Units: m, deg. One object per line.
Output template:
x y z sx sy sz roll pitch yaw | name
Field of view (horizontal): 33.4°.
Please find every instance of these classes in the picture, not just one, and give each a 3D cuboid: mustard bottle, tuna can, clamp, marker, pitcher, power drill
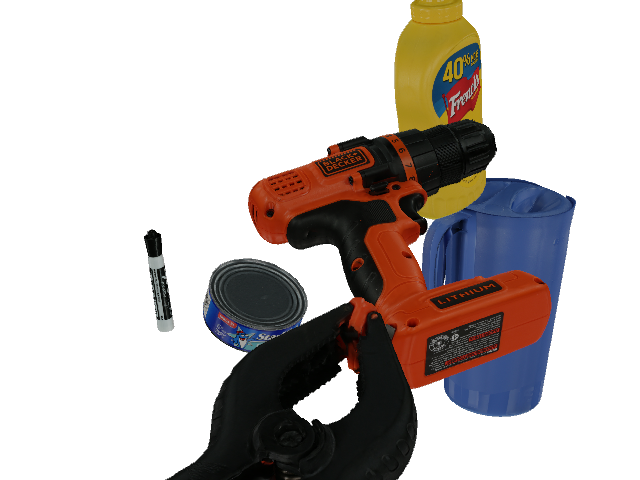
0.098 -0.121 0.874 0.058 0.191 0.096 14 32 36 | mustard bottle
-0.056 0.056 0.907 0.086 0.034 0.086 13 37 -10 | tuna can
-0.004 0.090 0.390 0.120 0.039 0.171 26 50 18 | clamp
-0.180 0.045 1.189 0.020 0.121 0.020 -4 24 2 | marker
0.184 0.063 1.140 0.149 0.243 0.145 5 20 9 | pitcher
0.067 -0.002 0.690 0.184 0.057 0.188 -20 44 -15 | power drill
